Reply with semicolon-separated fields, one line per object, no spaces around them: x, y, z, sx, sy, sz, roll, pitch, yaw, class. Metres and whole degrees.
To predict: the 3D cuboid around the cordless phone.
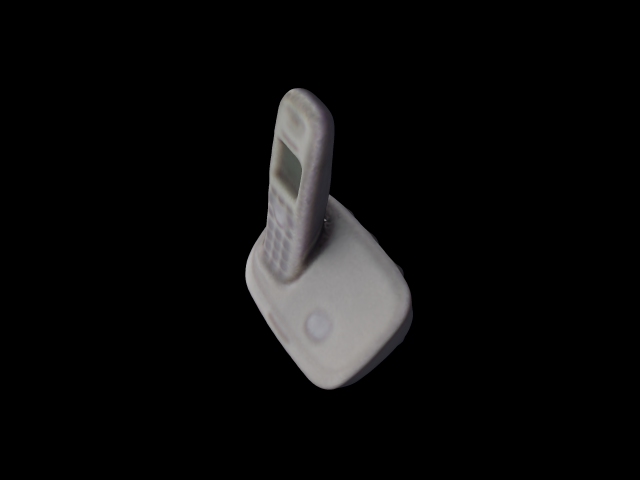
0.004;0.001;0.400;0.094;0.185;0.147;-27;53;-22;cordless phone
